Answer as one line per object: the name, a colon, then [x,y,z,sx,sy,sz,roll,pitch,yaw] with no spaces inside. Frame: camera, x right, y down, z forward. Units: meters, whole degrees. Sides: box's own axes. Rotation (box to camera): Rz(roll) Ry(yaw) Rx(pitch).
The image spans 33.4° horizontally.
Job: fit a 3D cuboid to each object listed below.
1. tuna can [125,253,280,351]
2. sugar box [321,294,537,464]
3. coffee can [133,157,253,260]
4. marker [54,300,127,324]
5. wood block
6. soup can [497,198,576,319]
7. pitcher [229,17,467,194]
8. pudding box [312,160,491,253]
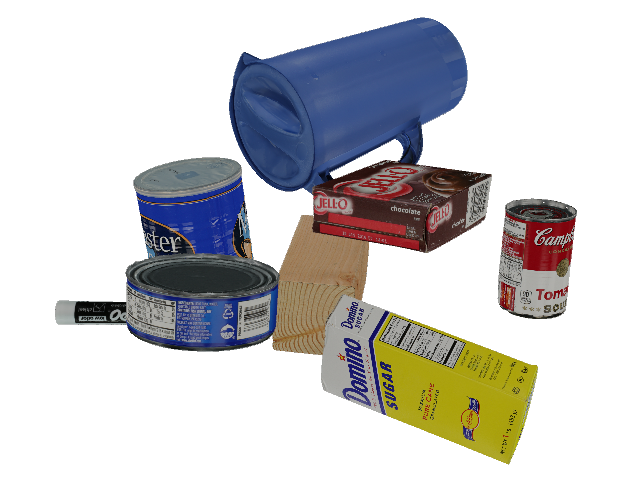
tuna can: [-0.066,0.034,0.599,0.086,0.034,0.086,3,13,-1]
sugar box: [0.088,0.117,0.896,0.176,0.093,0.048,17,46,15]
coffee can: [-0.117,0.002,1.027,0.103,0.140,0.103,-6,20,2]
marker: [-0.144,0.056,0.827,0.121,0.020,0.020,0,0,3]
wood block: [0.005,0.049,1.274,0.091,0.090,0.206,5,23,5]
soup can: [0.209,0.017,1.038,0.068,0.102,0.068,1,18,-1]
pitcher: [0.042,-0.141,1.101,0.242,0.149,0.145,-25,30,-34]
pudding box: [0.059,-0.027,0.758,0.090,0.039,0.113,11,17,28]
